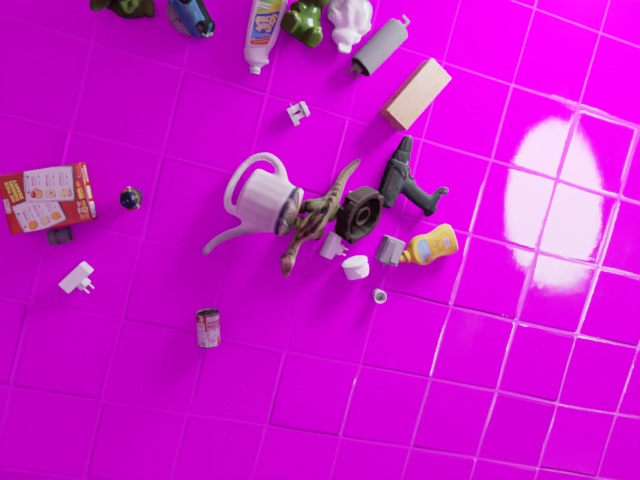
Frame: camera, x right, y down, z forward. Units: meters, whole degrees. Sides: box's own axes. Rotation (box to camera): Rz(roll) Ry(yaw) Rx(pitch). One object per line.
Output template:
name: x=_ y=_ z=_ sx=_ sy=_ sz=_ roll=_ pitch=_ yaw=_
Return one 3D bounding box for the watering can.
watering can: x=-0.185 y=-0.078 z=1.485 sx=0.225 sy=0.103 sz=0.348 roll=25 pitch=88 yaw=9

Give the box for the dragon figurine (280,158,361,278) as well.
dragon figurine: x=0.004 y=-0.074 z=1.472 sx=0.122 sy=0.244 sz=0.410 roll=34 pitch=92 yaw=-9

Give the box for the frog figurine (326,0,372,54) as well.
frog figurine: x=0.078 y=-0.626 z=1.483 sx=0.136 sy=0.123 sz=0.160 roll=20 pitch=82 yaw=-32
